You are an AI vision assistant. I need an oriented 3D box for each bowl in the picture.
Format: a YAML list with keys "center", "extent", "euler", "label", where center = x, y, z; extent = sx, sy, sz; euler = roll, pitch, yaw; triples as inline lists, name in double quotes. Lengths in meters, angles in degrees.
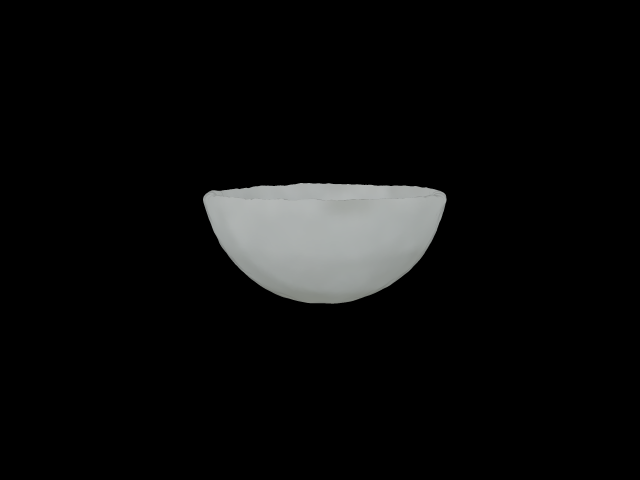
- center: [0.004, 0.001, 0.400]
  extent: [0.167, 0.075, 0.167]
  euler: [0, 9, 0]
  label: "bowl"
